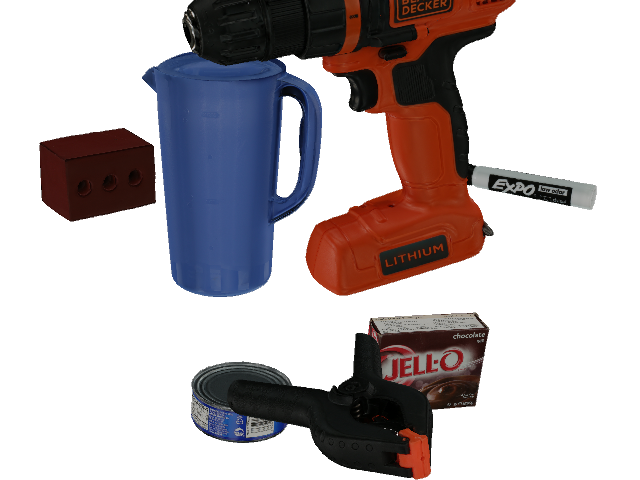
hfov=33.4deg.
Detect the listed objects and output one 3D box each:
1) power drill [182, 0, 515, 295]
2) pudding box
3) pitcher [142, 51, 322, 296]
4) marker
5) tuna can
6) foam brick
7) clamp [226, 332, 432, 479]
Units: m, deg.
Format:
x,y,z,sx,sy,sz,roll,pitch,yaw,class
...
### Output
x,y,z,sx,sy,sz,roll,pitch,yaw,class
0.024,-0.065,0.578,0.184,0.188,0.057,-15,33,-17,power drill
0.099,0.117,1.024,0.113,0.090,0.039,-3,28,-17,pudding box
-0.093,-0.068,1.103,0.144,0.243,0.149,-11,25,-28,pitcher
0.149,-0.044,0.816,0.121,0.020,0.020,13,5,23,marker
-0.068,0.138,0.911,0.086,0.034,0.086,4,20,-2,tuna can
-0.179,-0.054,0.857,0.078,0.053,0.051,-16,31,-33,foam brick
0.011,0.113,0.710,0.120,0.039,0.172,-21,20,-14,clamp
